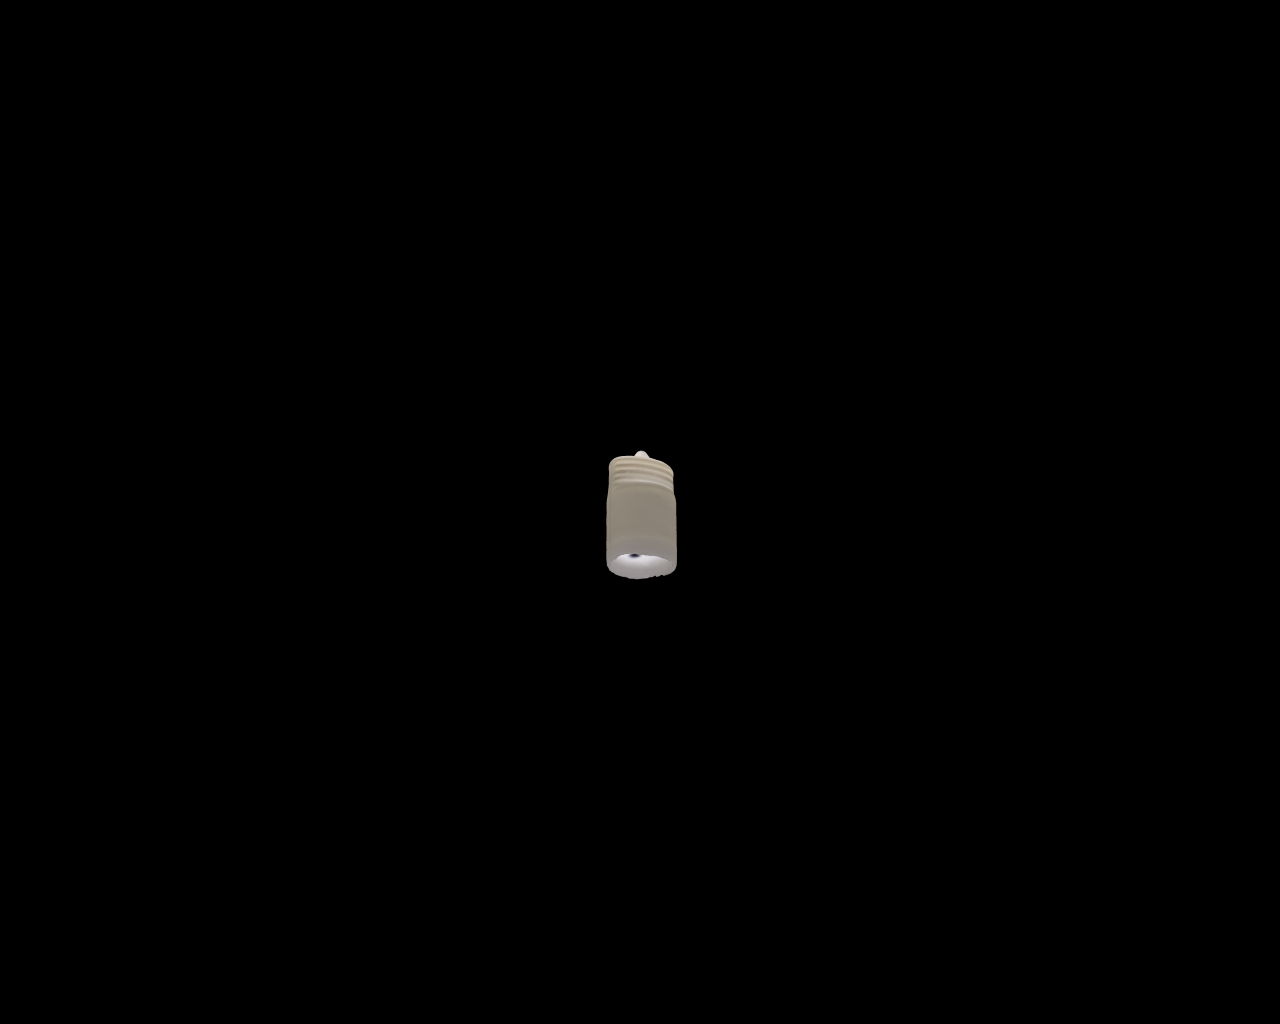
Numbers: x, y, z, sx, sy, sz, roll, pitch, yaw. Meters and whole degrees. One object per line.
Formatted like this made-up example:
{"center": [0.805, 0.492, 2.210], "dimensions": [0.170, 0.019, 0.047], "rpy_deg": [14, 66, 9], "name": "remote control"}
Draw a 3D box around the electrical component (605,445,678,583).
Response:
{"center": [0.001, -0.003, 0.650], "dimensions": [0.043, 0.081, 0.043], "rpy_deg": [0, -25, 0], "name": "electrical component"}
